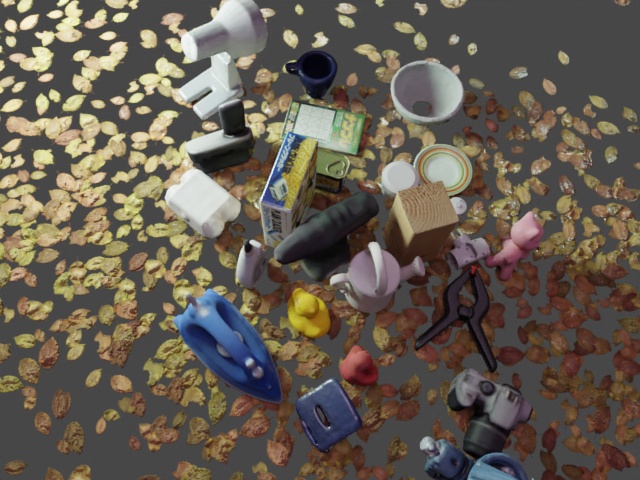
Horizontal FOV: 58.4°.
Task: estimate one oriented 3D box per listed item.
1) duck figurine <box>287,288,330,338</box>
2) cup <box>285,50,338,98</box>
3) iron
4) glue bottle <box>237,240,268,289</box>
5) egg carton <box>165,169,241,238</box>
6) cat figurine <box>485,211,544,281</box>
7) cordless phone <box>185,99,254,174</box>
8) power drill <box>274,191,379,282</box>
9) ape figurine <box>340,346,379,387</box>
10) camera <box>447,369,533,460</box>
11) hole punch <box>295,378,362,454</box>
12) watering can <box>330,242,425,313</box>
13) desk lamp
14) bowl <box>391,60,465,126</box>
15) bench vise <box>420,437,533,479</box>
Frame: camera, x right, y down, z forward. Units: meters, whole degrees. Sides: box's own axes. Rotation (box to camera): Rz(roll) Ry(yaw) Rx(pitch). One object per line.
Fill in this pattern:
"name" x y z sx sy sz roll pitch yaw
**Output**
"duck figurine" -0.021 0.138 1.115 0.077 0.086 0.104 -33 73 -14
"cup" -0.021 -0.370 1.311 0.117 0.095 0.091 4 68 -1
"iron" -0.159 0.197 1.054 0.258 0.141 0.119 43 73 13
"glue bottle" -0.133 0.035 1.103 0.037 0.173 0.078 25 69 8
"egg carton" -0.246 -0.076 1.197 0.150 0.069 0.107 37 71 11
"cat figurine" 0.407 0.009 1.171 0.067 0.118 0.128 38 72 12
"cordless phone" -0.215 -0.229 1.197 0.148 0.185 0.094 -23 71 -11
"power drill" 0.010 0.004 1.104 0.230 0.208 0.075 -37 74 -15
"ape figurine" 0.076 0.235 1.078 0.076 0.092 0.078 -7 69 -6
"camera" 0.302 0.326 1.049 0.143 0.101 0.137 27 70 8
"hole punch" 0.014 0.321 1.041 0.101 0.091 0.108 -29 72 -13
"watering can" 0.110 0.064 1.093 0.173 0.194 0.101 -28 72 -13
"desk lamp" -0.215 -0.400 1.249 0.203 0.213 0.118 -40 75 -16
"bowl" 0.240 -0.324 1.317 0.167 0.075 0.167 1 68 -2
"bench vise" 0.265 0.407 0.950 0.207 0.220 0.121 15 68 3
